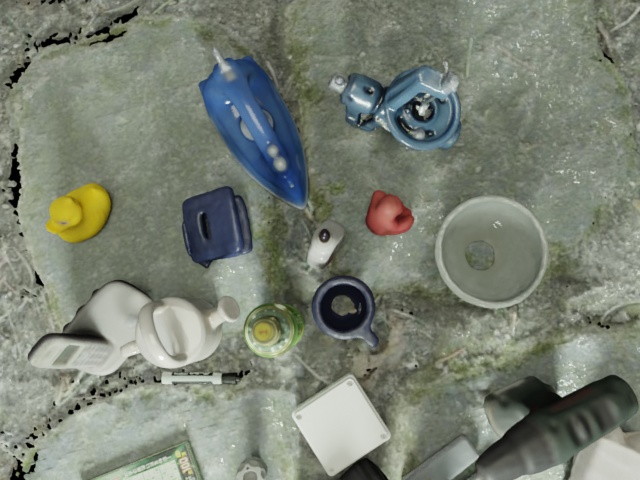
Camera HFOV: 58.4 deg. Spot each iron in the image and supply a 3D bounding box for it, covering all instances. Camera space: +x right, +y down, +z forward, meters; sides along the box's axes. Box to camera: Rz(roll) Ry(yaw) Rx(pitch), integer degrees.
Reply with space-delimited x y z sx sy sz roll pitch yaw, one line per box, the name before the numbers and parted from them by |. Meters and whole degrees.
iron | -0.091 -0.168 0.866 0.118 0.141 0.258 -31 84 -2

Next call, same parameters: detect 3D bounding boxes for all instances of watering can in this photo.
watering can | -0.201 0.126 0.811 0.173 0.194 0.101 -44 84 -3

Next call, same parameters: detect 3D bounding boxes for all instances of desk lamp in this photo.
desk lamp | 0.158 0.376 0.763 0.203 0.213 0.118 -37 84 -2

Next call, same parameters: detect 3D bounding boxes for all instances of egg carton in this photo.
egg carton | 0.418 0.341 0.832 0.107 0.069 0.150 23 85 4

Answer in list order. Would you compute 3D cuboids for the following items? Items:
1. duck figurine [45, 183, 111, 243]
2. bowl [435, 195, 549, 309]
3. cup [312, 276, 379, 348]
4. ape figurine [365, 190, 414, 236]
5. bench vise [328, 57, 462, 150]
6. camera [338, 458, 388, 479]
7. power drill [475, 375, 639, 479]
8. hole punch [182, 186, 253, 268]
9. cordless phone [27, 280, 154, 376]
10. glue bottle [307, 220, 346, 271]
duck figurine | -0.381 -0.047 0.889 0.077 0.086 0.104 40 86 6
bowl | 0.252 0.019 0.870 0.167 0.075 0.167 0 84 2
cup | 0.044 0.110 0.855 0.092 0.095 0.117 -42 84 -3
ape figurine | 0.105 -0.044 0.872 0.076 0.092 0.078 -28 83 -1
bench vise | 0.113 -0.195 0.824 0.207 0.220 0.121 2 84 2
camera | 0.050 0.397 0.821 0.137 0.101 0.143 -44 84 -3
power drill | 0.296 0.248 0.776 0.229 0.208 0.075 -25 83 -1
hole punch | -0.162 -0.019 0.877 0.101 0.091 0.109 -13 83 0
cordless phone | -0.323 0.126 0.819 0.094 0.185 0.148 35 86 5
glue bottle | 0.008 0.003 0.829 0.037 0.173 0.078 28 85 5
